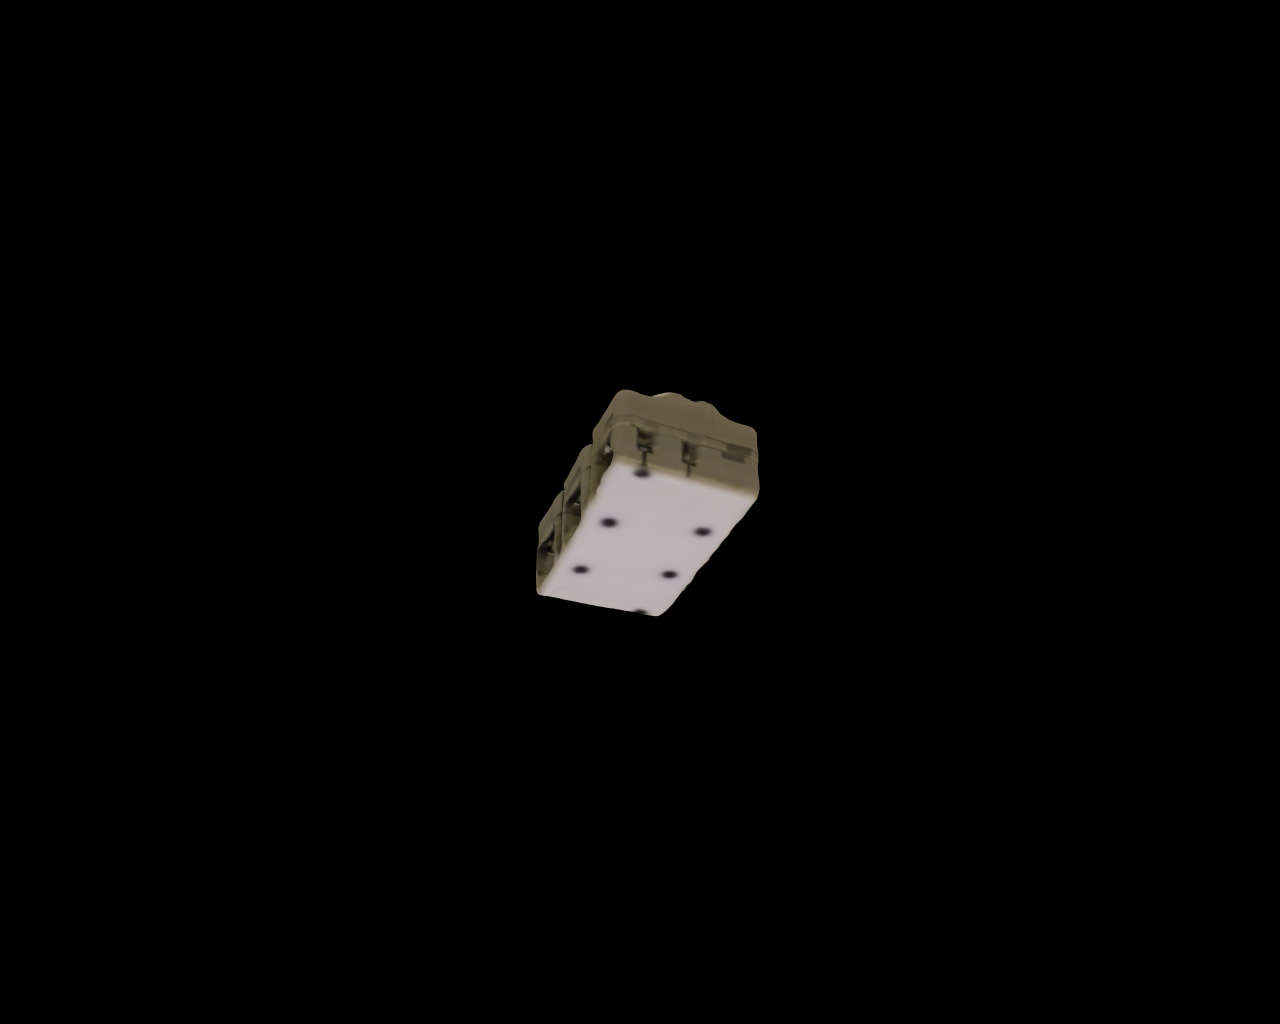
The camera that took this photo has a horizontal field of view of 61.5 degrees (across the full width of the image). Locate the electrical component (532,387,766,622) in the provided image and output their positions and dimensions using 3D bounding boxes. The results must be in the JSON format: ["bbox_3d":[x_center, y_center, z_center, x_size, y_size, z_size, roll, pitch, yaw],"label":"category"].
[{"bbox_3d":[0.001,-0.003,0.650,0.089,0.062,0.150,13,-38,-18],"label":"electrical component"}]
